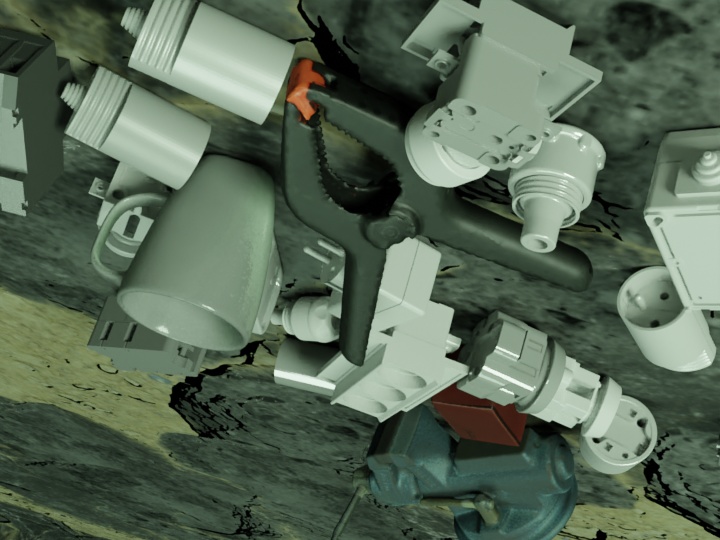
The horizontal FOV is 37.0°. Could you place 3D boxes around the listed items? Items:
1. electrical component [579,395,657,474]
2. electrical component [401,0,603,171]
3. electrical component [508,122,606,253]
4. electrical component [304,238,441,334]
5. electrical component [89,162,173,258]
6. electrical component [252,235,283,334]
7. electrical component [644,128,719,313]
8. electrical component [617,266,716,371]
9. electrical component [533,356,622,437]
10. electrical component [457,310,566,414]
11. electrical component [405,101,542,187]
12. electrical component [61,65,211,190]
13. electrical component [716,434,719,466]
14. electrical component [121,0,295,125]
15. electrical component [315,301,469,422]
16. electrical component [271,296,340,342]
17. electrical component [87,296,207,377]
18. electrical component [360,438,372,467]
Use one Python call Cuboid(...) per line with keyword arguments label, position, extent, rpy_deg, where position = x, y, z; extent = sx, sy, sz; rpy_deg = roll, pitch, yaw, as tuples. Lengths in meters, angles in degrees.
Cuboid(label="electrical component", position=(0.199, 0.130, 0.840), extent=(0.055, 0.055, 0.047), rpy_deg=(13, 159, 8))
Cuboid(label="electrical component", position=(0.059, -0.082, 0.472), extent=(0.081, 0.063, 0.042), rpy_deg=(23, 154, -13))
Cuboid(label="electrical component", position=(0.095, -0.039, 0.540), extent=(0.048, 0.062, 0.048), rpy_deg=(14, 155, 7))
Cuboid(label="electrical component", position=(0.000, 0.000, 0.699), extent=(0.077, 0.047, 0.066), rpy_deg=(28, 153, -23))
Cuboid(label="electrical component", position=(-0.148, -0.039, 0.715), extent=(0.066, 0.048, 0.055), rpy_deg=(22, 147, -11))
Cuboid(label="electrical component", position=(-0.093, 0.001, 0.752), extent=(0.059, 0.053, 0.095), rpy_deg=(13, 155, 9))
Cuboid(label="electrical component", position=(0.180, -0.030, 0.516), extent=(0.062, 0.061, 0.096), rpy_deg=(-1, 142, 34))
Cuboid(label="electrical component", position=(0.190, 0.036, 0.661), extent=(0.043, 0.043, 0.081), rpy_deg=(0, 151, 32))
Cuboid(label="electrical component", position=(0.160, 0.095, 0.800), extent=(0.055, 0.048, 0.066), rpy_deg=(23, 155, 3))
Cuboid(label="electrical component", position=(0.108, 0.067, 0.761), extent=(0.057, 0.058, 0.078), rpy_deg=(24, 154, -9))
Cuboid(label="electrical component", position=(0.055, -0.067, 0.528), extent=(0.045, 0.045, 0.055), rpy_deg=(31, 152, -29))
Cuboid(label="electrical component", position=(-0.131, -0.083, 0.613), extent=(0.081, 0.043, 0.043), rpy_deg=(27, 153, -21))
Cuboid(label="electrical component", position=(0.302, 0.137, 0.806), extent=(0.065, 0.044, 0.044), rpy_deg=(13, 155, 20))
Cuboid(label="electrical component", position=(-0.078, -0.107, 0.528), extent=(0.081, 0.043, 0.043), rpy_deg=(23, 155, -13))
Cuboid(label="electrical component", position=(0.024, 0.064, 0.799), extent=(0.079, 0.063, 0.121), rpy_deg=(22, 155, -11))
Cuboid(label="electrical component", position=(-0.042, 0.037, 0.818), extent=(0.061, 0.035, 0.035), rpy_deg=(0, 151, 36))
Cuboid(label="electrical component", position=(-0.174, 0.051, 0.905), extent=(0.089, 0.055, 0.050), rpy_deg=(1, 151, 30))
Cuboid(label="electrical component", position=(0.039, 0.197, 1.093), extent=(0.064, 0.042, 0.081), rpy_deg=(0, 150, 39))
